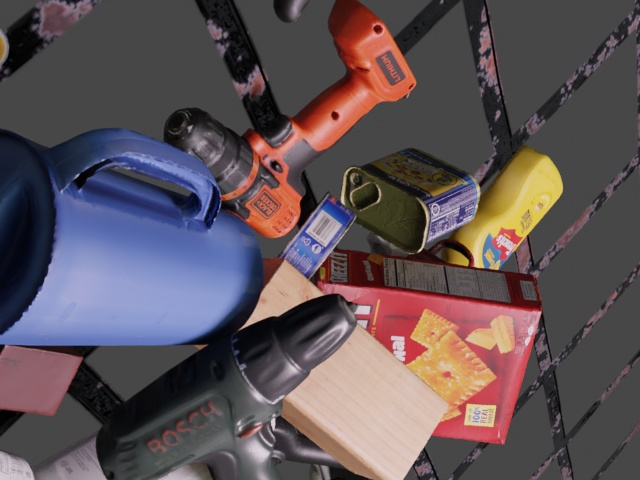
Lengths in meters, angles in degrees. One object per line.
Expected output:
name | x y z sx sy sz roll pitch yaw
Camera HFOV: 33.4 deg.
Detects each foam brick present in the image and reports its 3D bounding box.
foam brick | -0.222 0.089 0.767 0.078 0.051 0.053 23 98 -55

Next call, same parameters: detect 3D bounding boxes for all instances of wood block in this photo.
wood block | -0.002 0.114 0.919 0.206 0.091 0.090 42 72 -21

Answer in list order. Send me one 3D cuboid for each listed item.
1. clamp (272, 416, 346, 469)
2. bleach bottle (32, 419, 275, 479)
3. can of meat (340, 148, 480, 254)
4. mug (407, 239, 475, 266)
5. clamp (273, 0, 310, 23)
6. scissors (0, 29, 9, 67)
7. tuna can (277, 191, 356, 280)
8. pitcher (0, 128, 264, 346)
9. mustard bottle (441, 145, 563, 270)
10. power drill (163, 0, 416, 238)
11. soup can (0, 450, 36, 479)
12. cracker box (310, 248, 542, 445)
clamp | -0.056 0.212 1.054 0.120 0.039 0.171 -38 130 19
bleach bottle | -0.122 0.184 0.916 0.250 0.103 0.068 -26 152 -35
can of meat | 0.084 -0.040 0.986 0.083 0.102 0.057 -25 133 -40
mug | 0.113 0.047 1.105 0.117 0.082 0.093 -43 143 -18
clamp | 0.031 -0.265 0.797 0.164 0.036 0.210 -32 142 -32
scissors | -0.267 -0.097 0.594 0.201 0.016 0.096 -7 122 -47
tuna can | -0.006 0.001 0.931 0.086 0.034 0.086 -52 -179 1
pitcher | -0.138 0.007 0.730 0.242 0.149 0.145 14 86 -57
mustard bottle | 0.187 -0.008 1.171 0.191 0.058 0.096 -49 149 -9
power drill | -0.021 -0.100 0.833 0.187 0.057 0.184 -45 151 1
soup can | -0.263 0.178 0.775 0.068 0.069 0.102 -53 146 -4
cracker box | 0.089 0.104 1.023 0.213 0.072 0.164 8 120 -4
